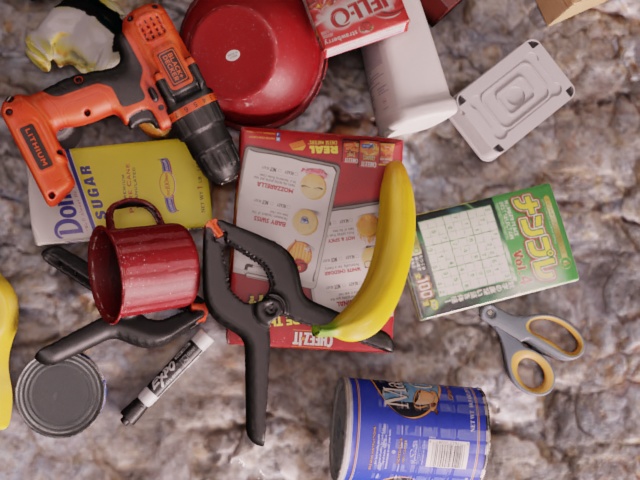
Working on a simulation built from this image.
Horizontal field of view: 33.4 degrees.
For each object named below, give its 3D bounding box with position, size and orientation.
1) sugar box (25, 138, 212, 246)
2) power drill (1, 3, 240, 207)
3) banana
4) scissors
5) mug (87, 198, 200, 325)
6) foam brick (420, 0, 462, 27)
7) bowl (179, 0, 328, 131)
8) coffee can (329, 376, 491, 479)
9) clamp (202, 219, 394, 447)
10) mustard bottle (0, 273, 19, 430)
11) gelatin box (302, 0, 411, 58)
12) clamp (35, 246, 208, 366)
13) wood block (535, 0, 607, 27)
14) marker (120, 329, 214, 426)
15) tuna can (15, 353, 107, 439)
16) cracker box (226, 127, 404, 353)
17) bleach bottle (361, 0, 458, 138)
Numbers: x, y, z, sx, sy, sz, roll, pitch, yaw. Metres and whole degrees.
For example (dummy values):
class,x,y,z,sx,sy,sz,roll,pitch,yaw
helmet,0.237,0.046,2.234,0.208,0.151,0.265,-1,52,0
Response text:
class,x,y,z,sx,sy,sz,roll,pitch,yaw
sugar box,-0.199,-0.048,1.062,0.176,0.048,0.093,-7,87,-8
power drill,-0.186,-0.105,0.999,0.187,0.057,0.184,-29,93,-13
banana,0.056,0.020,1.003,0.069,0.037,0.197,46,57,-40
scissors,0.176,0.097,1.110,0.201,0.016,0.096,19,84,-5
mug,-0.168,0.017,1.007,0.081,0.093,0.117,-8,76,-30
foam brick,0.124,-0.262,1.098,0.053,0.078,0.051,-43,93,-8
bowl,-0.076,-0.184,1.048,0.162,0.055,0.162,3,102,17
coffee can,0.085,0.190,1.048,0.140,0.103,0.103,5,85,-6
clamp,-0.053,0.076,1.002,0.164,0.036,0.210,-41,92,-14
mustard bottle,-0.340,0.085,1.028,0.096,0.058,0.191,3,84,13
gelatin box,0.033,-0.223,1.018,0.089,0.030,0.073,-19,81,-3
clamp,-0.198,0.058,1.052,0.171,0.039,0.120,-4,73,-19
wood block,0.246,-0.344,1.112,0.090,0.091,0.206,-24,89,-8
marker,-0.154,0.138,1.067,0.020,0.020,0.121,44,83,-2
tuna can,-0.253,0.150,1.047,0.086,0.034,0.086,0,86,-6
cracker box,-0.007,0.001,1.068,0.164,0.072,0.214,4,87,-5
bleach bottle,0.067,-0.235,1.077,0.068,0.103,0.251,-13,88,-15
